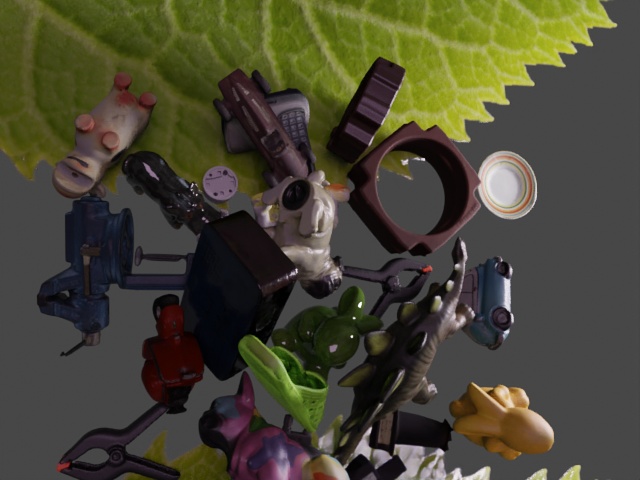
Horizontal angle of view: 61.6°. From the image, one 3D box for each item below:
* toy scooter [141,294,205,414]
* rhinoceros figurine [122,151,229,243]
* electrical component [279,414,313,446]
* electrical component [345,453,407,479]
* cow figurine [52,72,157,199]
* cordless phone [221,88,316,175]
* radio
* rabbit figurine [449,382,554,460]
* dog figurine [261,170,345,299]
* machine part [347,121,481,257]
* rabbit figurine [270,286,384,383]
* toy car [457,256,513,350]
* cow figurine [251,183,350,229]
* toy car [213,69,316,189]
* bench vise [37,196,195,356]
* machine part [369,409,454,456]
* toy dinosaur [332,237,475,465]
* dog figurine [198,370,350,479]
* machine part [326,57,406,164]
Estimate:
[{"bbox_3d":[-0.204,0.179,0.752,0.075,0.135,0.183,-8,127,-29],"label":"toy scooter"},{"bbox_3d":[-0.215,-0.066,0.825,0.190,0.112,0.073,42,72,2],"label":"rhinoceros figurine"},{"bbox_3d":[-0.043,0.330,0.866,0.063,0.021,0.094,15,79,-13],"label":"electrical component"},{"bbox_3d":[0.080,0.390,0.877,0.119,0.048,0.075,-35,93,-16],"label":"electrical component"},{"bbox_3d":[-0.332,-0.144,0.810,0.085,0.127,0.195,32,61,-10],"label":"cow figurine"},{"bbox_3d":[-0.080,-0.149,0.896,0.147,0.089,0.184,-18,105,-17],"label":"cordless phone"},{"bbox_3d":[-0.123,0.085,0.755,0.131,0.229,0.073,44,43,22],"label":"radio"},{"bbox_3d":[0.303,0.294,0.888,0.162,0.173,0.122,28,80,-14],"label":"rabbit figurine"},{"bbox_3d":[-0.005,-0.003,0.836,0.172,0.190,0.121,-45,52,13],"label":"dog figurine"},{"bbox_3d":[0.163,-0.087,0.944,0.201,0.087,0.201,-41,95,-18],"label":"machine part"},{"bbox_3d":[0.023,0.154,0.829,0.159,0.170,0.121,-34,93,-16],"label":"rabbit figurine"},{"bbox_3d":[0.278,0.107,0.944,0.103,0.109,0.161,6,72,3],"label":"toy car"},{"bbox_3d":[-0.027,-0.039,0.890,0.167,0.068,0.098,-12,116,-14],"label":"cow figurine"},{"bbox_3d":[-0.082,-0.165,0.827,0.089,0.053,0.202,-34,121,-2],"label":"toy car"},{"bbox_3d":[-0.280,0.050,0.791,0.241,0.129,0.223,2,85,-11],"label":"bench vise"},{"bbox_3d":[0.153,0.323,0.908,0.139,0.039,0.084,6,72,-2],"label":"machine part"},{"bbox_3d":[0.110,0.207,0.832,0.105,0.198,0.471,31,103,32],"label":"toy dinosaur"},{"bbox_3d":[-0.070,0.297,0.774,0.191,0.108,0.219,-2,42,-24],"label":"dog figurine"},{"bbox_3d":[0.075,-0.215,0.895,0.056,0.179,0.179,28,77,-8],"label":"machine part"}]
